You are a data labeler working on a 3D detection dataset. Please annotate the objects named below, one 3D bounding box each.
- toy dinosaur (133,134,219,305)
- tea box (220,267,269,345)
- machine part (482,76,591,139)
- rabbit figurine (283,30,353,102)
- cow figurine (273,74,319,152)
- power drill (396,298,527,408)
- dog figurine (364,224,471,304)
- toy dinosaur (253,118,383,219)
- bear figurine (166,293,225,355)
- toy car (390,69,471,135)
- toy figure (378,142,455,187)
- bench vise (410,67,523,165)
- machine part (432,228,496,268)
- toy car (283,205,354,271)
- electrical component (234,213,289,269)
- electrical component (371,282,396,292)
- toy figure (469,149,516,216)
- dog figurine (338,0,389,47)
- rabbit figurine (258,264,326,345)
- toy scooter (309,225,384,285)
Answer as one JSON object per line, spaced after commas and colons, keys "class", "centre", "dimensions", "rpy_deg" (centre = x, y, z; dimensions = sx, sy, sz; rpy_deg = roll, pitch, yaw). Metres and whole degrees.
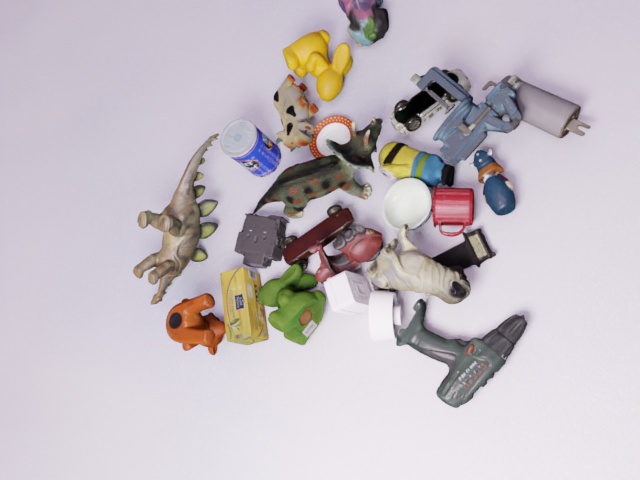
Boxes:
{"class": "toy dinosaur", "centre": [-0.351, -0.041, 1.346], "dimensions": [0.105, 0.198, 0.470], "rpy_deg": [29, 111, 24]}
{"class": "tea box", "centre": [-0.182, 0.160, 1.289], "dimensions": [0.068, 0.098, 0.169], "rpy_deg": [-16, 67, 17]}
{"class": "machine part", "centre": [0.463, -0.288, 1.157], "dimensions": [0.243, 0.079, 0.079], "rpy_deg": [37, 91, 29]}
{"class": "rabbit figurine", "centre": [0.009, -0.443, 1.394], "dimensions": [0.162, 0.122, 0.173], "rpy_deg": [-27, 80, 4]}
{"class": "cow figurine", "centre": [-0.070, -0.316, 1.383], "dimensions": [0.127, 0.085, 0.195], "rpy_deg": [-42, 53, 27]}
{"class": "power drill", "centre": [0.276, 0.204, 1.097], "dimensions": [0.207, 0.086, 0.232], "rpy_deg": [32, 91, 20]}
{"class": "dog figurine", "centre": [0.202, 0.085, 1.126], "dimensions": [0.190, 0.172, 0.121], "rpy_deg": [41, 64, 7]}
{"class": "toy dinosaur", "centre": [-0.019, -0.142, 1.256], "dimensions": [0.405, 0.192, 0.131], "rpy_deg": [-23, 65, 14]}
{"class": "bear figurine", "centre": [-0.264, 0.204, 1.255], "dimensions": [0.132, 0.195, 0.120], "rpy_deg": [-12, 66, 22]}
{"class": "toy car", "centre": [0.258, -0.325, 1.267], "dimensions": [0.202, 0.056, 0.073], "rpy_deg": [-35, 59, 14]}
{"class": "toy figure", "centre": [0.218, -0.170, 1.226], "dimensions": [0.180, 0.082, 0.089], "rpy_deg": [15, 70, 31]}
{"class": "bench vise", "centre": [0.303, -0.292, 1.146], "dimensions": [0.241, 0.129, 0.223], "rpy_deg": [43, 120, 10]}
{"class": "machine part", "centre": [0.298, 0.034, 1.155], "dimensions": [0.139, 0.039, 0.084], "rpy_deg": [-29, 74, 11]}
{"class": "toy car", "centre": [-0.003, -0.004, 1.285], "dimensions": [0.202, 0.053, 0.089], "rpy_deg": [-35, 54, 15]}
{"class": "electrical component", "centre": [-0.147, 0.004, 1.342], "dimensions": [0.115, 0.058, 0.134], "rpy_deg": [5, 76, 26]}
{"class": "electrical component", "centre": [0.146, 0.091, 1.210], "dimensions": [0.063, 0.021, 0.094], "rpy_deg": [-9, 72, 21]}
{"class": "toy figure", "centre": [0.372, -0.126, 1.160], "dimensions": [0.064, 0.057, 0.154], "rpy_deg": [-19, 63, 11]}
{"class": "dog figurine", "centre": [0.084, -0.613, 1.337], "dimensions": [0.109, 0.219, 0.191], "rpy_deg": [-17, 68, 21]}
{"class": "rabbit figurine", "centre": [-0.077, 0.132, 1.246], "dimensions": [0.170, 0.121, 0.159], "rpy_deg": [30, 84, 42]}
{"class": "toy scooter", "centre": [0.049, 0.024, 1.206], "dimensions": [0.184, 0.135, 0.075], "rpy_deg": [-37, 45, 10]}
